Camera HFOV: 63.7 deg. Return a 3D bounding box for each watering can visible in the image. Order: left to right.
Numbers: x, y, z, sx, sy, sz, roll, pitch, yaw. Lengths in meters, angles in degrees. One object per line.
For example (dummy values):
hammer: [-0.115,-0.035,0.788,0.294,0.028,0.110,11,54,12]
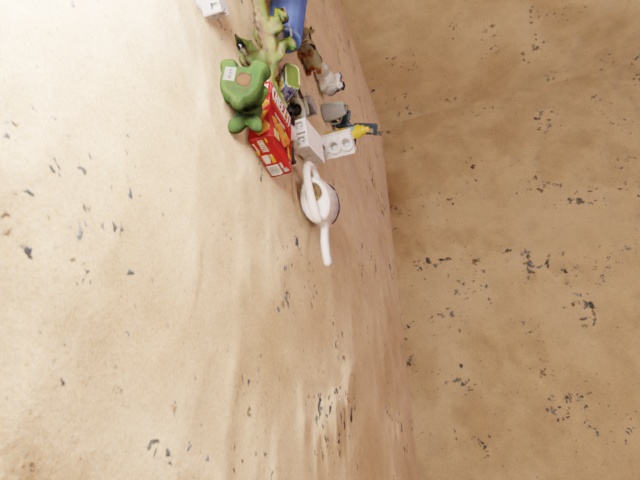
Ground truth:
watering can: [0.005,-0.085,1.698,0.103,0.349,0.224,-14,-5,14]

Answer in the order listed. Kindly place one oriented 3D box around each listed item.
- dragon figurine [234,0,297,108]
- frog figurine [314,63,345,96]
dragon figurine: [-0.171,-0.573,1.471,0.122,0.403,0.248,-9,30,22]
frog figurine: [0.021,-0.730,2.334,0.159,0.140,0.121,16,-24,-33]
